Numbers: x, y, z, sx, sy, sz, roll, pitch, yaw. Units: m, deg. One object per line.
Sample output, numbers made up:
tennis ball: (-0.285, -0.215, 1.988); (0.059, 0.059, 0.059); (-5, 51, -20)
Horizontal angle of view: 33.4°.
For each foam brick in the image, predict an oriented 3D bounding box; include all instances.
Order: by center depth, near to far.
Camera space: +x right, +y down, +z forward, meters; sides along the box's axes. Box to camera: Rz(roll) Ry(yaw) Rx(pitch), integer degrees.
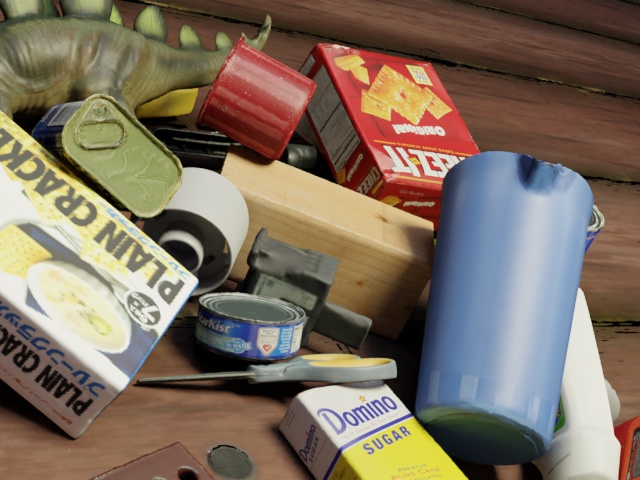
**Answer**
foam brick: (-0.104, 0.168, 0.652); (0.053, 0.051, 0.078); (40, 31, 25)

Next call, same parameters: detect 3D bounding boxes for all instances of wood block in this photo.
wood block: (-0.006, 0.001, 0.981); (0.206, 0.090, 0.090); (21, 27, -7)

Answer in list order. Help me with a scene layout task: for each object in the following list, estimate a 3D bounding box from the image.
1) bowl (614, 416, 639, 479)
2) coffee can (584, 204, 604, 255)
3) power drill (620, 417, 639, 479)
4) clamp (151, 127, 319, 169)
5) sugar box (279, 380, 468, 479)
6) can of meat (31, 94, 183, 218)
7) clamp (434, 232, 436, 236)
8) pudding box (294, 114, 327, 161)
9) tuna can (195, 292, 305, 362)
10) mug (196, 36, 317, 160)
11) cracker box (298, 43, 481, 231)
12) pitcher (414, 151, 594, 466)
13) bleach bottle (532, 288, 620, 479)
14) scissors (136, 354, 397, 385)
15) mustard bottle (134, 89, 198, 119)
bowl: (0.325, 0.203, 0.939); (0.162, 0.055, 0.162); (19, 28, -11)
coffee can: (0.205, 0.015, 1.072); (0.102, 0.140, 0.103); (19, 28, -11)
power drill: (0.322, 0.225, 0.830); (0.187, 0.057, 0.184); (32, 48, -12)
clamp: (-0.052, -0.090, 1.110); (0.165, 0.036, 0.209); (14, 9, 29)
sugar box: (0.055, 0.176, 0.774); (0.093, 0.048, 0.176); (-2, 39, -41)
can of meat: (-0.171, -0.066, 0.844); (0.102, 0.057, 0.084); (44, -20, -28)
clamp: (0.193, 0.002, 1.179); (0.171, 0.039, 0.120); (6, 47, -4)
pudding box: (0.032, -0.105, 1.232); (0.114, 0.039, 0.089); (40, 17, 30)
tuna can: (-0.056, 0.069, 0.850); (0.086, 0.034, 0.086); (9, 10, -2)
mug: (-0.056, -0.125, 0.980); (0.081, 0.093, 0.117); (28, 0, -4)
cracker box: (0.083, -0.111, 1.149); (0.163, 0.072, 0.214); (5, 46, -33)
pitcher: (0.148, 0.062, 0.894); (0.149, 0.145, 0.242); (45, 49, -40)
bleach bottle: (0.204, 0.147, 0.912); (0.068, 0.103, 0.251); (16, 37, -12)
scissors: (-0.041, 0.103, 0.843); (0.201, 0.016, 0.096); (0, 0, -7)
mustard bottle: (-0.223, -0.158, 1.112); (0.096, 0.058, 0.191); (37, 31, 23)
